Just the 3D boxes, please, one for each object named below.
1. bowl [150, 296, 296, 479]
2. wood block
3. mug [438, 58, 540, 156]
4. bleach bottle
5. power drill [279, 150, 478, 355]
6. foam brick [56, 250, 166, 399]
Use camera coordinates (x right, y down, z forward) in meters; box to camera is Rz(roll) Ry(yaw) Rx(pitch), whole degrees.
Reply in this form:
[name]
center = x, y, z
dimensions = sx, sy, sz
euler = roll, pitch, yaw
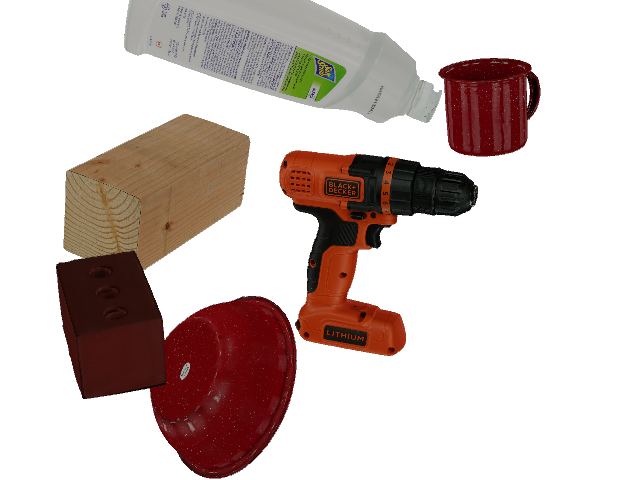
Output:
[bowl]
center = -0.095, 0.116, 0.901
dimensions = 0.055, 0.162, 0.162
euler = 26, -17, -39
[wood block]
center = -0.167, -0.053, 1.116
dimensions = 0.090, 0.091, 0.205
euler = 21, 30, 19
[mug]
center = 0.179, -0.139, 1.097
dimensions = 0.117, 0.081, 0.093
euler = -20, 26, -30
[bleach bottle]
center = -0.027, -0.150, 0.850
dimensions = 0.250, 0.068, 0.103
euler = 22, -30, -3
[power drill]
center = 0.049, 0.011, 1.002
dimensions = 0.185, 0.188, 0.057
euler = 9, 20, 17
[foam brick]
center = -0.131, 0.051, 0.662
dimensions = 0.053, 0.051, 0.078
euler = -10, 35, -19
